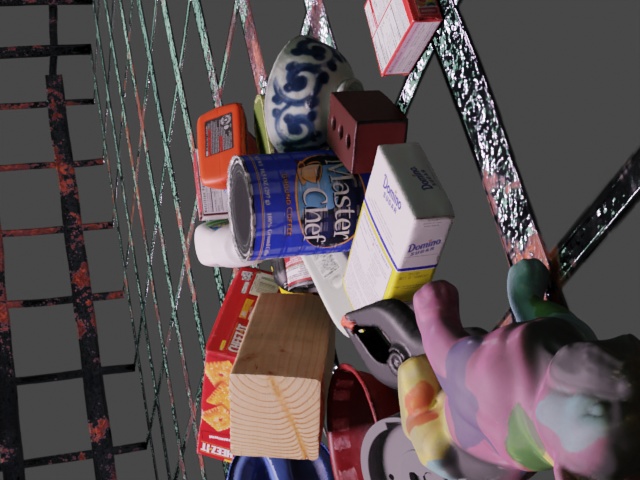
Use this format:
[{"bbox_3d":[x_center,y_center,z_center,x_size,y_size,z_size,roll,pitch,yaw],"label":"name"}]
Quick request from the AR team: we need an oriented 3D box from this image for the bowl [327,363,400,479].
[{"bbox_3d":[0.056,0.195,1.021,0.162,0.055,0.162,175,90,-73],"label":"bowl"}]

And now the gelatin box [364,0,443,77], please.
[{"bbox_3d":[0.069,-0.192,0.906,0.089,0.030,0.073,120,140,-63],"label":"gelatin box"}]

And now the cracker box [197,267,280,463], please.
[{"bbox_3d":[-0.107,0.166,1.414,0.164,0.072,0.214,-71,-6,-47],"label":"cracker box"}]

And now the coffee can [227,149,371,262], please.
[{"bbox_3d":[-0.010,-0.036,1.024,0.103,0.140,0.103,175,90,-74],"label":"coffee can"}]

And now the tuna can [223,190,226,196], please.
[{"bbox_3d":[-0.078,-0.076,1.330,0.034,0.086,0.086,153,111,-70],"label":"tuna can"}]

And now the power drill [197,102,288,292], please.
[{"bbox_3d":[-0.070,-0.052,1.204,0.187,0.057,0.184,50,-153,-53],"label":"power drill"}]

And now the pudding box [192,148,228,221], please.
[{"bbox_3d":[-0.104,-0.075,1.367,0.039,0.113,0.090,144,120,-78],"label":"pudding box"}]

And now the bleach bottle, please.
[{"bbox_3d":[-0.100,0.004,1.372,0.251,0.102,0.068,-177,78,-77],"label":"bleach bottle"}]

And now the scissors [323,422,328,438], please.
[{"bbox_3d":[-0.022,0.179,1.344,0.096,0.016,0.202,104,155,-52],"label":"scissors"}]

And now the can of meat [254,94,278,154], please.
[{"bbox_3d":[-0.022,-0.109,1.139,0.057,0.083,0.102,131,131,-68],"label":"can of meat"}]

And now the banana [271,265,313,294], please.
[{"bbox_3d":[-0.026,0.072,1.297,0.198,0.037,0.069,-114,6,-51],"label":"banana"}]

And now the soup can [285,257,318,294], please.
[{"bbox_3d":[-0.008,0.001,1.152,0.069,0.068,0.102,139,125,-70],"label":"soup can"}]

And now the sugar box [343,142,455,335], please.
[{"bbox_3d":[0.067,0.008,0.950,0.176,0.048,0.093,107,151,-45],"label":"sugar box"}]

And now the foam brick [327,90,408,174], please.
[{"bbox_3d":[0.042,-0.101,0.984,0.078,0.051,0.053,-123,32,-57],"label":"foam brick"}]

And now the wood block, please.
[{"bbox_3d":[-0.035,0.137,1.123,0.206,0.090,0.091,-76,-12,-70],"label":"wood block"}]

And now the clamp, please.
[{"bbox_3d":[0.081,0.091,0.883,0.172,0.039,0.120,39,127,38],"label":"clamp"}]

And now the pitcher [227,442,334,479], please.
[{"bbox_3d":[-0.059,0.313,1.340,0.145,0.149,0.243,55,159,11],"label":"pitcher"}]
